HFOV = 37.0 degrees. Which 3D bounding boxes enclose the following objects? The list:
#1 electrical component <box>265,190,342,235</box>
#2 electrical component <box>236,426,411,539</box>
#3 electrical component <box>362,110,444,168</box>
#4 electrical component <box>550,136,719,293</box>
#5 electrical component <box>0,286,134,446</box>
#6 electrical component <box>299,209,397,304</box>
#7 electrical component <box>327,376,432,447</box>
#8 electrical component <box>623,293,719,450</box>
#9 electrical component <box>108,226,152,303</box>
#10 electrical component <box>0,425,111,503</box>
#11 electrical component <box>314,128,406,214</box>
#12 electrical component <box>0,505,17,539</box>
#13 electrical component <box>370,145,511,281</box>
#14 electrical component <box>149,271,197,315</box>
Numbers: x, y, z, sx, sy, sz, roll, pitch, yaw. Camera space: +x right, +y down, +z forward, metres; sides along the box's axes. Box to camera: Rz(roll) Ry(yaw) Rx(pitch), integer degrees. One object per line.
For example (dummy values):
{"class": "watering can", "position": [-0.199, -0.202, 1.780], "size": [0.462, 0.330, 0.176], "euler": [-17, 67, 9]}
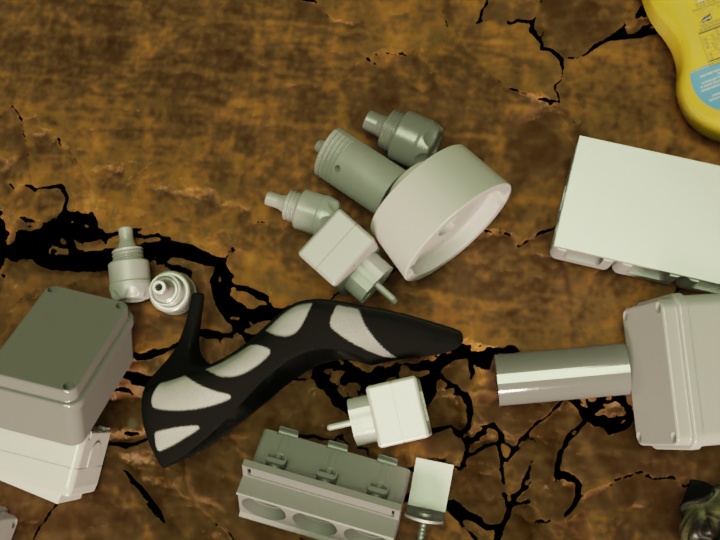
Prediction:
{"class": "electrical component", "position": [-0.048, -0.050, 0.878], "size": [0.061, 0.035, 0.035], "euler": [19, 85, 11]}
{"class": "electrical component", "position": [-0.026, 0.170, 0.828], "size": [0.121, 0.078, 0.063], "euler": [15, 55, 7]}
{"class": "electrical component", "position": [0.033, -0.110, 0.874], "size": [0.062, 0.043, 0.043], "euler": [25, 86, 10]}
{"class": "electrical component", "position": [0.231, -0.039, 0.834], "size": [0.150, 0.061, 0.089], "euler": [13, 84, 7]}
{"class": "electrical component", "position": [-0.231, 0.072, 0.838], "size": [0.078, 0.057, 0.113], "euler": [13, 40, 7]}
{"class": "electrical component", "position": [0.000, 0.000, 0.842], "size": [0.076, 0.083, 0.047], "euler": [42, 88, 9]}
{"class": "electrical component", "position": [0.013, 0.114, 0.834], "size": [0.077, 0.065, 0.047], "euler": [-13, 81, 4]}
{"class": "electrical component", "position": [0.243, 0.076, 0.805], "size": [0.057, 0.078, 0.113], "euler": [-3, 82, -10]}
{"class": "electrical component", "position": [-0.191, -0.005, 0.887], "size": [0.035, 0.035, 0.061], "euler": [-9, 79, 5]}
{"class": "electrical component", "position": [-0.259, 0.146, 0.859], "size": [0.096, 0.061, 0.061], "euler": [13, 84, 7]}
{"class": "electrical component", "position": [-0.003, -0.081, 0.872], "size": [0.081, 0.043, 0.043], "euler": [35, 87, 20]}
{"class": "electrical component", "position": [-0.327, 0.237, 0.846], "size": [0.057, 0.078, 0.113], "euler": [18, 85, 11]}
{"class": "electrical component", "position": [0.057, -0.050, 0.833], "size": [0.108, 0.108, 0.060], "euler": [-41, 75, -1]}
{"class": "electrical component", "position": [-0.154, 0.017, 0.866], "size": [0.035, 0.061, 0.035], "euler": [-1, 83, 5]}
